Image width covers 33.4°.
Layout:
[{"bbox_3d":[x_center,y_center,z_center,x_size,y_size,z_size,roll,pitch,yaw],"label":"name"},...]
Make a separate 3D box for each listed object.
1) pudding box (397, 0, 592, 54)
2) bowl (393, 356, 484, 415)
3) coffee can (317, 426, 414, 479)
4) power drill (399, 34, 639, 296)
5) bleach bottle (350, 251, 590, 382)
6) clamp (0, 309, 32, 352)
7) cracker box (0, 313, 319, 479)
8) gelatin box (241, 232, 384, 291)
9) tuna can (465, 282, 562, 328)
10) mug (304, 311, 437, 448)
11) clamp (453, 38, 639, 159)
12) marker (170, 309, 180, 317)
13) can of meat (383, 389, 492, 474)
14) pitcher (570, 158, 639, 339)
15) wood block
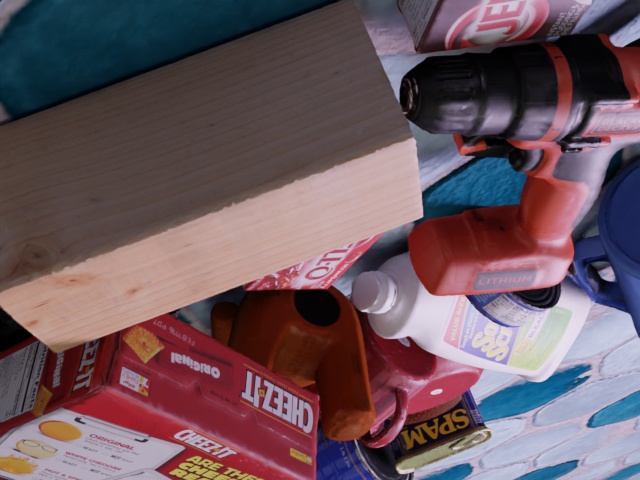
[{"bbox_3d":[0.095,-0.138,0.501,0.090,0.039,0.114,-11,153,-19],"label":"pudding box"},{"bbox_3d":[0.096,0.118,0.987,0.162,0.055,0.162,-17,155,-9],"label":"bowl"},{"bbox_3d":[0.013,0.245,1.118,0.140,0.103,0.102,-35,151,26],"label":"coffee can"},{"bbox_3d":[0.113,-0.039,0.617,0.184,0.057,0.188,-3,147,-17],"label":"power drill"},{"bbox_3d":[0.115,0.059,0.859,0.250,0.068,0.103,10,116,-45],"label":"bleach bottle"},{"bbox_3d":[-0.184,0.038,0.638,0.209,0.036,0.165,0,150,-35],"label":"clamp"},{"bbox_3d":[-0.132,0.122,0.667,0.214,0.072,0.164,-26,136,35],"label":"cracker box"},{"bbox_3d":[-0.005,0.001,0.708,0.073,0.030,0.089,1,147,-38],"label":"gelatin box"},{"bbox_3d":[0.137,0.022,0.793,0.085,0.086,0.034,5,145,-43],"label":"tuna can"},{"bbox_3d":[0.044,0.113,0.875,0.093,0.117,0.082,24,127,-30],"label":"mug"},{"bbox_3d":[0.165,-0.083,0.664,0.171,0.039,0.120,-16,150,5],"label":"clamp"},{"bbox_3d":[-0.115,0.071,0.776,0.020,0.020,0.121,-11,153,-19],"label":"marker"},{"bbox_3d":[0.111,0.177,1.079,0.102,0.084,0.057,-22,154,3],"label":"can of meat"},{"bbox_3d":[0.294,0.020,0.880,0.149,0.145,0.242,-39,148,8],"label":"pitcher"},{"bbox_3d":[-0.061,-0.029,0.538,0.206,0.091,0.090,-21,155,-1],"label":"wood block"}]
